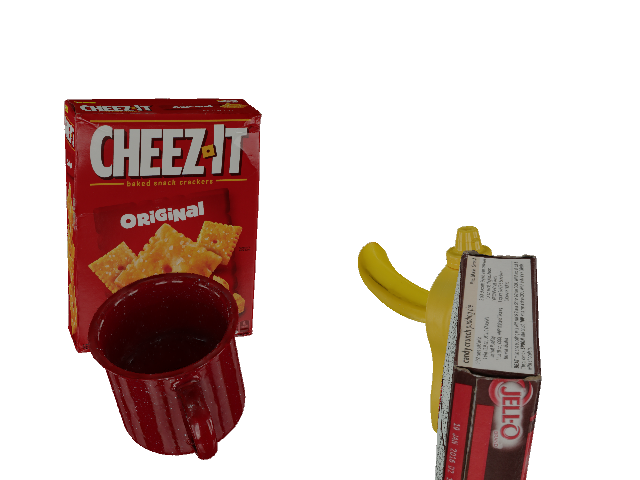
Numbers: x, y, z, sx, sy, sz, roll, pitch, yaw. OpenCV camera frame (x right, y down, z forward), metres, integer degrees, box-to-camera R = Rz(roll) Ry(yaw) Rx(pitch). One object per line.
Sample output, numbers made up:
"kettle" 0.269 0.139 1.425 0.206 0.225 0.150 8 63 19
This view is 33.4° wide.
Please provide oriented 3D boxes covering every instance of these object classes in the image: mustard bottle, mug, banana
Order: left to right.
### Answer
"mug" -0.087 0.087 0.665 0.093 0.081 0.117 -20 42 -16
"banana" 0.086 0.049 1.179 0.069 0.037 0.198 3 21 -35
"mustard bottle" 0.140 0.081 0.979 0.096 0.191 0.058 -16 19 -32

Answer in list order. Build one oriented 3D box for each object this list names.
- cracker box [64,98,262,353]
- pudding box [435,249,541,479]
"cracker box" -0.140 -0.015 0.946 0.164 0.214 0.072 -3 19 -20
"pudding box" 0.073 0.067 0.468 0.039 0.090 0.113 6 25 5
